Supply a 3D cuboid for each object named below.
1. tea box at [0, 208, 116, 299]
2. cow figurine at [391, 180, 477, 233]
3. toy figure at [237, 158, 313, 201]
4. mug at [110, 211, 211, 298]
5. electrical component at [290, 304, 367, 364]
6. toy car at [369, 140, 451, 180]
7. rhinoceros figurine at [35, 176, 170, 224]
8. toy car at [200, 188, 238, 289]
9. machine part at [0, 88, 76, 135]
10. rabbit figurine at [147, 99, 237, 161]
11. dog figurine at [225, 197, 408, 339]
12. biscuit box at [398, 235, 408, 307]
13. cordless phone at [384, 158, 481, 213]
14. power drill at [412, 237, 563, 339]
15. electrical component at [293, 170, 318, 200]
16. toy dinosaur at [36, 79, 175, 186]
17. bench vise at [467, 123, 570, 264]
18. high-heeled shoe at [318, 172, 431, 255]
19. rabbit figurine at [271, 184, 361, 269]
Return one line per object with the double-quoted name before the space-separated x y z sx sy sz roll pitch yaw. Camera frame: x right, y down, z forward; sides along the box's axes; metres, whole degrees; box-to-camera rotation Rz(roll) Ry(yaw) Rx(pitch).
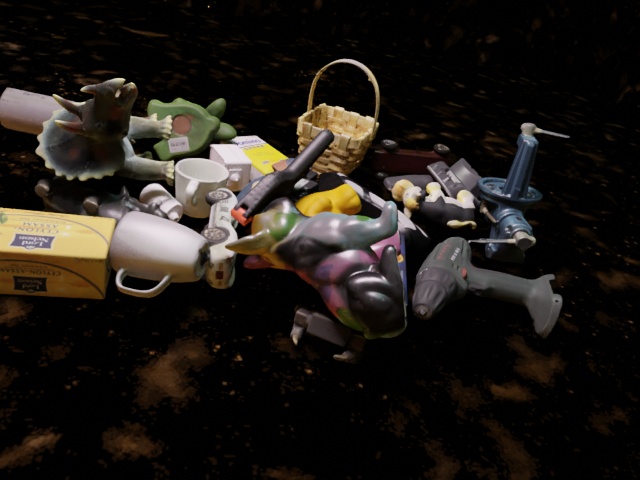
"tea box" -0.348 0.015 0.666 0.170 0.068 0.098 5 30 -17
"cow figurine" 0.222 -0.062 1.050 0.167 0.068 0.098 13 37 -5
"toy figure" -0.079 -0.095 0.917 0.154 0.064 0.058 -42 92 -15
"mug" -0.198 0.022 0.668 0.107 0.080 0.109 10 50 8
"electrical component" 0.009 0.117 0.676 0.102 0.045 0.078 20 2 5
"toy car" 0.205 -0.178 1.222 0.202 0.089 0.053 1 32 -19
"rhinoceros figurine" -0.316 -0.039 0.779 0.190 0.073 0.112 15 19 5
"toy car" -0.145 -0.008 0.788 0.056 0.073 0.202 4 31 -10
"machine part" -0.502 -0.230 1.011 0.243 0.079 0.079 13 29 -4
"rabbit figurine" -0.255 -0.228 1.063 0.159 0.121 0.170 -19 13 -5
"dog figurine" -0.005 0.033 0.670 0.219 0.108 0.191 -5 69 12
"biscuit box" 0.091 0.055 0.796 0.063 0.059 0.203 14 29 0
"cordless phone" 0.238 -0.111 1.151 0.184 0.088 0.147 -4 33 -9
"power drill" 0.249 0.081 0.816 0.207 0.085 0.232 12 26 11
"electrical component" -0.046 -0.094 1.007 0.075 0.047 0.119 21 30 11
"toy dinosaur" -0.347 -0.152 0.857 0.192 0.131 0.405 2 3 -29
"bench vise" 0.352 -0.087 0.975 0.129 0.240 0.224 14 24 10
"high-heeled shoe" 0.095 -0.057 0.981 0.145 0.086 0.249 5 32 -28
"rabbit figurine" -0.002 -0.002 0.796 0.162 0.121 0.173 1 32 -13
